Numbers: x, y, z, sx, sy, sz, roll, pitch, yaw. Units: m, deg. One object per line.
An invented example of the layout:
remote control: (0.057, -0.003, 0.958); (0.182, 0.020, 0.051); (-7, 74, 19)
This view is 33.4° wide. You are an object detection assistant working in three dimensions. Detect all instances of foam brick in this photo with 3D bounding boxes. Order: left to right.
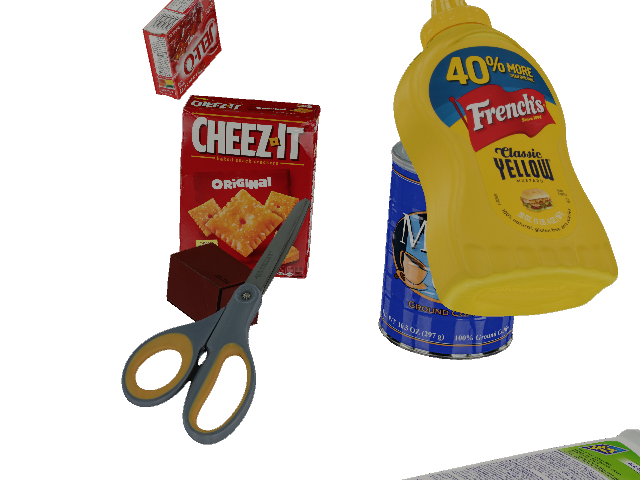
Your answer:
foam brick: (-0.099, 0.045, 0.992); (0.052, 0.051, 0.078); (-15, 35, -40)

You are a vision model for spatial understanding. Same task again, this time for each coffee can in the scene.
coffee can: (0.099, 0.002, 0.787); (0.103, 0.140, 0.103); (3, 20, -1)

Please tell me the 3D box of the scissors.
scissors: (-0.070, 0.044, 0.718); (0.096, 0.201, 0.016); (5, -38, 9)

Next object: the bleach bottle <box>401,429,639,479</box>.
bleach bottle: (0.155, 0.159, 0.622); (0.250, 0.068, 0.103); (-8, 20, -25)

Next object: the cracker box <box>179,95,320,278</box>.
cracker box: (-0.090, -0.063, 1.325); (0.164, 0.214, 0.072); (5, 21, 1)

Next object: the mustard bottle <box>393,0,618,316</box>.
mustard bottle: (0.090, -0.056, 0.580); (0.096, 0.191, 0.058); (-1, -27, -21)

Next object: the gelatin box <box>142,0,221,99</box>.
gelatin box: (-0.129, -0.189, 1.011); (0.030, 0.073, 0.089); (16, 47, 20)
